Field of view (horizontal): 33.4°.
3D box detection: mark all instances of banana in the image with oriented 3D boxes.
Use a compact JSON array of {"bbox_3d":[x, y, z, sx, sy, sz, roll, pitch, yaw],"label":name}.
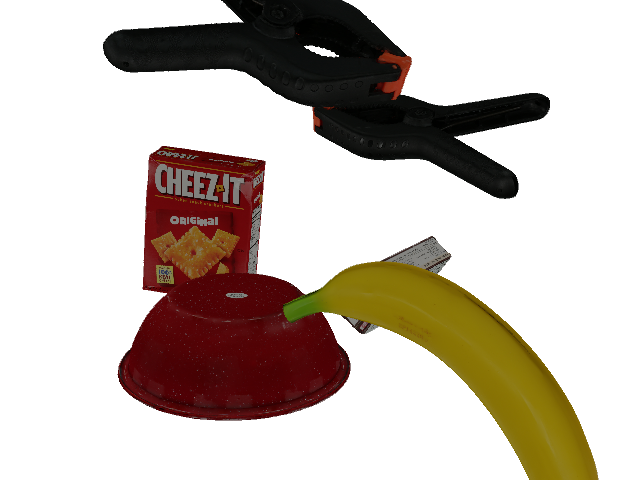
[{"bbox_3d":[0.076,0.069,0.550,0.198,0.070,0.037,38,19,13],"label":"banana"}]

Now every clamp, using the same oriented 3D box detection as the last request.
[{"bbox_3d":[0.097,-0.101,0.947,0.210,0.036,0.164,13,36,23],"label":"clamp"},{"bbox_3d":[-0.036,-0.115,0.617,0.171,0.120,0.039,25,-30,9],"label":"clamp"}]

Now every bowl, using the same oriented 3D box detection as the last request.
[{"bbox_3d":[-0.059,0.063,0.733,0.162,0.055,0.162,1,18,0],"label":"bowl"}]

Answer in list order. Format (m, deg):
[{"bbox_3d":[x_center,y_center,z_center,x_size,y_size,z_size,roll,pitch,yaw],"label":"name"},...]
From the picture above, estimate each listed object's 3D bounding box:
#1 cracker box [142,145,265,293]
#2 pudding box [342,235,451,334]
[{"bbox_3d":[-0.176,-0.021,1.592,0.164,0.214,0.072,9,20,9],"label":"cracker box"},{"bbox_3d":[0.085,0.049,1.185,0.039,0.090,0.113,45,38,16],"label":"pudding box"}]
